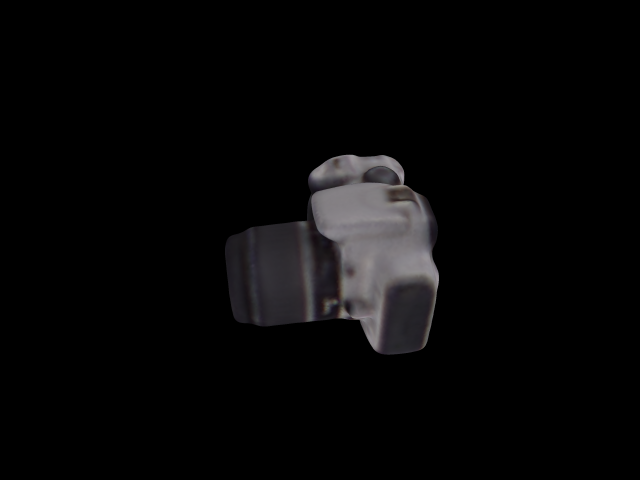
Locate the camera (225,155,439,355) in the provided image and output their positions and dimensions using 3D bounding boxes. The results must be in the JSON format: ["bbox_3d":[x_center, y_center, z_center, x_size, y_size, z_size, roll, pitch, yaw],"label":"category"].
[{"bbox_3d":[0.004,0.001,0.400,0.137,0.101,0.143,-6,43,-6],"label":"camera"}]
